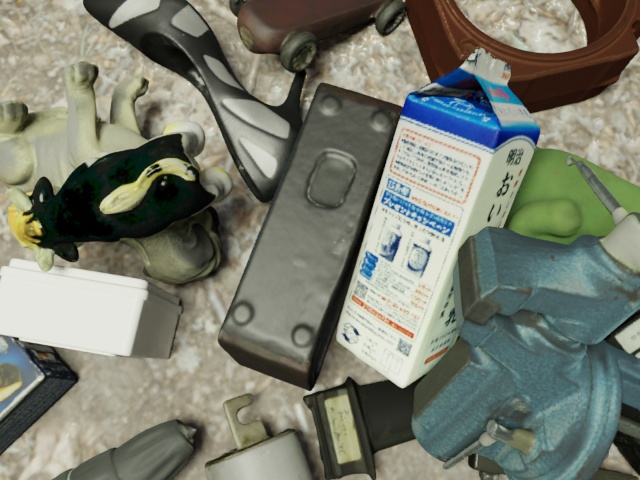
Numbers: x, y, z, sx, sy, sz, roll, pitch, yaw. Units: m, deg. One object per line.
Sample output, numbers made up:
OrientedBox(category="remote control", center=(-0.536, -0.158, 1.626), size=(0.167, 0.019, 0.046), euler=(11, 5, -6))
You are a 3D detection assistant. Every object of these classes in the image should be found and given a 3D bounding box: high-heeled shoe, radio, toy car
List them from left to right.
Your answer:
OrientedBox(category="high-heeled shoe", center=(-0.122, -0.132, 0.498), size=(0.249, 0.086, 0.145), euler=(19, 73, -1))
OrientedBox(category="radio", center=(-0.001, -0.001, 0.436), size=(0.073, 0.131, 0.229), euler=(17, 74, 6))
OrientedBox(category="toy car", center=(0.004, -0.222, 0.526), size=(0.089, 0.053, 0.202), euler=(45, 53, 13))

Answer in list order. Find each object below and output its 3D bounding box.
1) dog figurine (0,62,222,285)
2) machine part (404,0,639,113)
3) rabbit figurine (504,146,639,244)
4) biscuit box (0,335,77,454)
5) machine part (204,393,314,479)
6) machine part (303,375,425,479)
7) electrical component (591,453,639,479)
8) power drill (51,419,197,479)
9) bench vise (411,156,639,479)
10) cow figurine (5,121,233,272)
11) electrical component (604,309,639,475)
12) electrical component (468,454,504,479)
OrientedBox(category="dog figurine", center=(-0.191, -0.031, 0.470), size=(0.172, 0.121, 0.190), euler=(-23, 92, 26))
OrientedBox(category="machine part", center=(0.199, -0.232, 0.532), size=(0.201, 0.087, 0.201), euler=(-13, 75, -5))
OrientedBox(category="rabbit figurine", center=(0.165, 0.011, 0.446), size=(0.159, 0.121, 0.170), euler=(38, 92, 14))
OrientedBox(category="biscuit box", center=(-0.298, 0.161, 0.420), size=(0.059, 0.062, 0.202), euler=(42, 77, 12))
OrientedBox(category="machine part", center=(-0.024, 0.233, 0.393), size=(0.079, 0.079, 0.243), euler=(-20, 75, -6))
OrientedBox(category="machine part", center=(0.062, 0.144, 0.443), size=(0.139, 0.039, 0.084), euler=(-16, 66, -4))
OrientedBox(category="electrical component", center=(0.212, 0.208, 0.419), size=(0.078, 0.045, 0.102), euler=(15, 74, 6))
OrientedBox(category="power drill", center=(-0.170, 0.249, 0.348), size=(0.232, 0.085, 0.207), euler=(-29, 46, -2))
OrientedBox(category="bench vise", center=(0.181, 0.090, 0.352), size=(0.241, 0.129, 0.223), euler=(25, 113, -6))
OrientedBox(category="cow figurine", center=(-0.152, -0.023, 0.370), size=(0.167, 0.098, 0.068), euler=(-20, 106, 8))
OrientedBox(category="electrical component", center=(0.277, 0.119, 0.441), size=(0.115, 0.058, 0.134), euler=(-29, 75, -11))
OrientedBox(category="electrical component", center=(0.157, 0.171, 0.442), size=(0.063, 0.021, 0.094), euler=(10, 73, 2))
